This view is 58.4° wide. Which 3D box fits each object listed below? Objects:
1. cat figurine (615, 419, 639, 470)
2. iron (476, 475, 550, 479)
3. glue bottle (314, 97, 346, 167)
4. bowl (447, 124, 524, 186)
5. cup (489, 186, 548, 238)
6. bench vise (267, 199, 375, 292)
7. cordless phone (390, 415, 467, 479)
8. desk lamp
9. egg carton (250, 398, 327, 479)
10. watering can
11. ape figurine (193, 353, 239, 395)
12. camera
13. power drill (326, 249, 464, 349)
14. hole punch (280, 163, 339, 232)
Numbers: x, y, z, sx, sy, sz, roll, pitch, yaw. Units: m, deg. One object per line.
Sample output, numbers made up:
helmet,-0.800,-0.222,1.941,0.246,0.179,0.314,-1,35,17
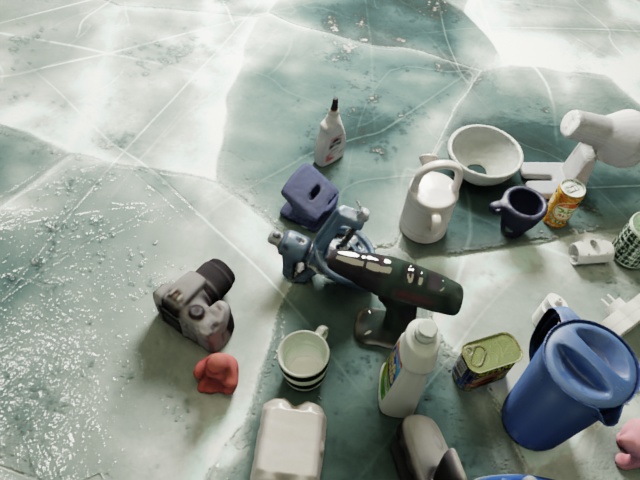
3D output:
cat figurine,0.522,0.324,0.898,0.127,0.118,0.067,19,54,9
iron,0.360,0.390,0.821,0.258,0.141,0.119,21,55,11
glue bottle,0.025,-0.238,1.235,0.078,0.173,0.037,-37,64,-27
bowl,0.361,-0.177,1.279,0.167,0.075,0.167,2,54,-3
cup,0.395,-0.049,1.176,0.118,0.095,0.091,-3,54,-7
bench vise,0.010,0.013,1.020,0.207,0.220,0.121,-1,54,-5
cordless phone,0.171,0.314,0.834,0.094,0.185,0.147,-13,56,-13
desk lamp,0.564,-0.186,1.217,0.203,0.213,0.118,0,54,-4
egg carton,-0.046,0.321,0.883,0.107,0.069,0.150,7,54,0
watering can,0.218,-0.094,1.132,0.101,0.194,0.172,-16,57,-16
ape figurine,-0.166,0.214,0.938,0.077,0.092,0.076,37,59,21
camera,-0.203,0.100,1.013,0.143,0.101,0.137,31,57,17
power drill,0.116,0.103,0.971,0.229,0.208,0.075,10,54,3
hole punch,-0.018,-0.090,1.174,0.101,0.091,0.109,26,56,14
